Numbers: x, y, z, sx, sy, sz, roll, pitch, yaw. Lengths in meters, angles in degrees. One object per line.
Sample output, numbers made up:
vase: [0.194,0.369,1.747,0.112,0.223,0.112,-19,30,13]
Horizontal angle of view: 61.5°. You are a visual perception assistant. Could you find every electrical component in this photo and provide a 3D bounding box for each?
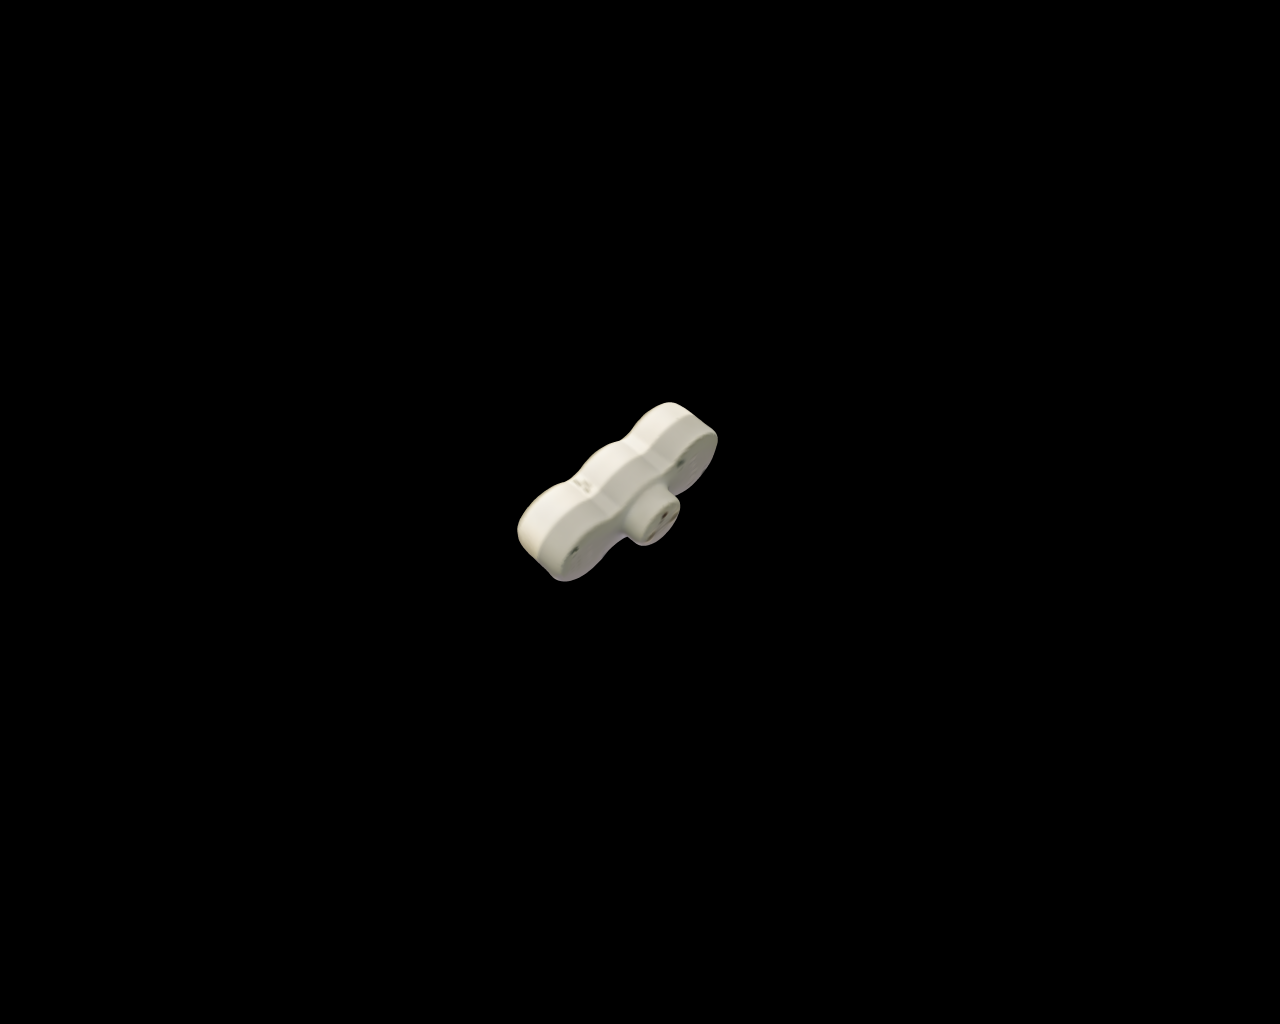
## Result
electrical component: [0.001,-0.003,0.650,0.138,0.074,0.052,-39,-24,-22]
